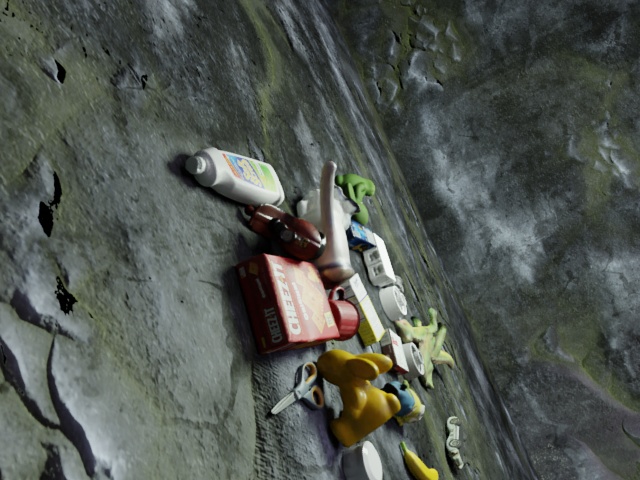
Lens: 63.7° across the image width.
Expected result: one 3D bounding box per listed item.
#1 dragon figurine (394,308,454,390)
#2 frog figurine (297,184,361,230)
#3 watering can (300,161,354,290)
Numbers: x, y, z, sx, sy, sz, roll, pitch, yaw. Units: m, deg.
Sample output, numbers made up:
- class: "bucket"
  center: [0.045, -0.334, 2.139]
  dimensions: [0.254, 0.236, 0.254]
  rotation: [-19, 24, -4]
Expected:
- class: "dragon figurine"
  center: [0.367, 0.394, 1.755]
  dimensions: [0.404, 0.121, 0.248]
  rotation: [54, 39, -24]
- class: "frog figurine"
  center: [0.004, -0.068, 1.343]
  dimensions: [0.161, 0.121, 0.138]
  rotation: [-29, 84, -36]
- class: "watering can"
  center: [0.010, -0.014, 1.119]
  dimensions: [0.342, 0.104, 0.227]
  rotation: [110, -31, -70]
